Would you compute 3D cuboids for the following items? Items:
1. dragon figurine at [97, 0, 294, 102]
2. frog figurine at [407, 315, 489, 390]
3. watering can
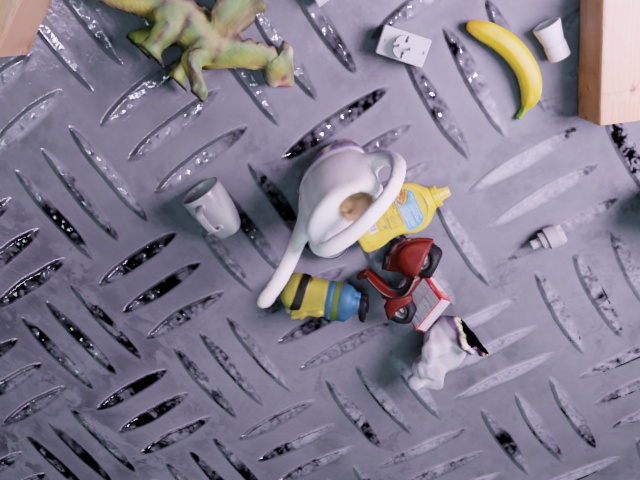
[{"bbox_3d":[-0.209,-0.392,0.870,0.407,0.123,0.242,43,92,-14],"label":"dragon figurine"},{"bbox_3d":[0.239,0.231,1.047,0.157,0.137,0.124,-37,70,22],"label":"frog figurine"},{"bbox_3d":[0.003,-0.046,0.906,0.344,0.229,0.103,-40,122,18],"label":"watering can"}]
